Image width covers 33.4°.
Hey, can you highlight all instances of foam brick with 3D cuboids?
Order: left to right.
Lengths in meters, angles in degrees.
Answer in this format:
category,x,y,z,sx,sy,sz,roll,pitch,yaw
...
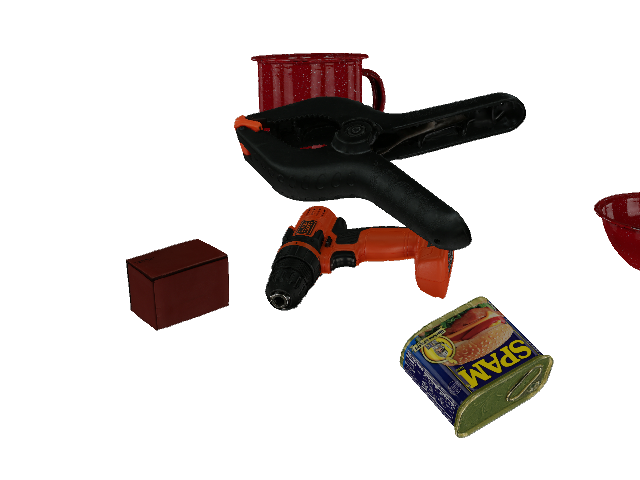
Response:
category,x,y,z,sx,sy,sz,roll,pitch,yaw
foam brick,-0.128,0.038,0.959,0.078,0.051,0.053,-18,28,-32

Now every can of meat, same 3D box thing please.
category,x,y,z,sx,sy,sz,roll,pitch,yaw
can of meat,0.130,0.104,0.906,0.102,0.057,0.084,-25,53,-24

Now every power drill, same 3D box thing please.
category,x,y,z,sx,sy,sz,roll,pitch,yaw
power drill,0.045,0.021,1.145,0.188,0.057,0.184,4,31,13

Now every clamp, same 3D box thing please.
category,x,y,z,sx,sy,sz,roll,pitch,yaw
clamp,0.026,-0.043,0.615,0.172,0.039,0.120,1,39,19

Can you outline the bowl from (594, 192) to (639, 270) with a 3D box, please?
category,x,y,z,sx,sy,sz,roll,pitch,yaw
bowl,0.349,-0.002,1.044,0.162,0.055,0.162,0,17,0

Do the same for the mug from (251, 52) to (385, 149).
category,x,y,z,sx,sy,sz,roll,pitch,yaw
mug,0.002,-0.108,0.858,0.117,0.081,0.093,-10,15,-34
